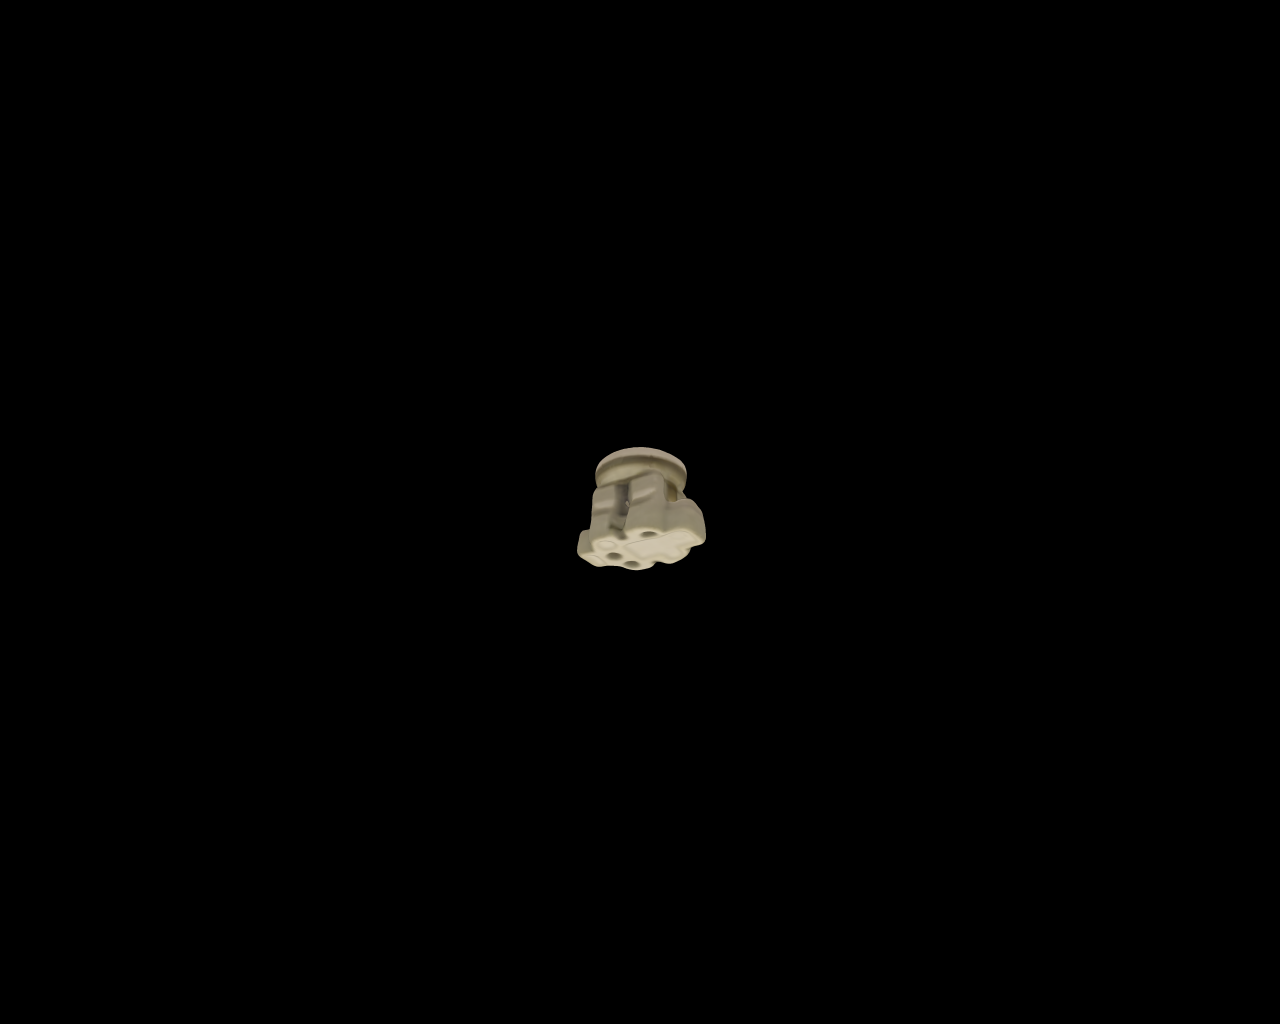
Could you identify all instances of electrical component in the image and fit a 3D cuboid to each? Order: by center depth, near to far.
[{"bbox_3d":[0.001,-0.003,0.650,0.078,0.057,0.058,-15,-32,27],"label":"electrical component"}]
